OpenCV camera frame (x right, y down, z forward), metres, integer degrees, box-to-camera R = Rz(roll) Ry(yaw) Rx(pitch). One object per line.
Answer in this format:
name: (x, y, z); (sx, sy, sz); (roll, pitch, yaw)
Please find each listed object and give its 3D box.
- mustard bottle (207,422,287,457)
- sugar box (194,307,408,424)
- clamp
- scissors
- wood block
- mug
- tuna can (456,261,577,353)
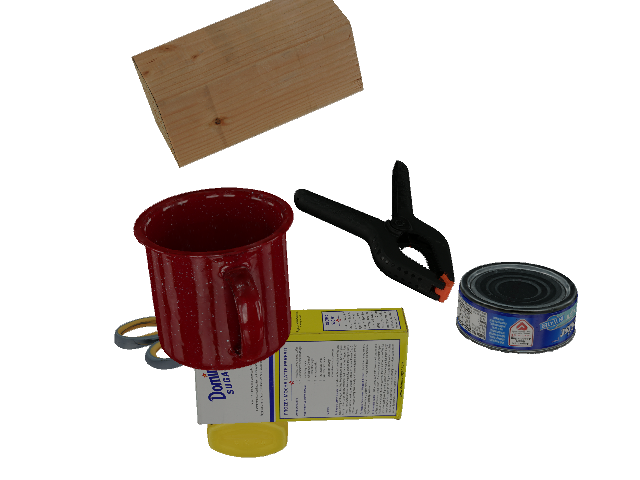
mustard bottle: (-0.087, 0.195, 1.347); (0.096, 0.058, 0.191); (-2, 26, 1)
sugar box: (-0.017, 0.105, 0.900); (0.176, 0.093, 0.048); (1, 27, -1)
clamp: (0.076, -0.009, 1.236); (0.164, 0.210, 0.036); (-13, -39, -26)
scissors: (-0.118, 0.096, 1.142); (0.201, 0.016, 0.096); (-8, 31, -25)
wood block: (-0.072, -0.169, 1.082); (0.206, 0.091, 0.090); (-24, 47, -8)
mug: (-0.055, 0.028, 0.625); (0.093, 0.081, 0.117); (-13, 27, -19)
tuna can: (0.142, 0.047, 0.770); (0.086, 0.034, 0.086); (0, 23, 0)
